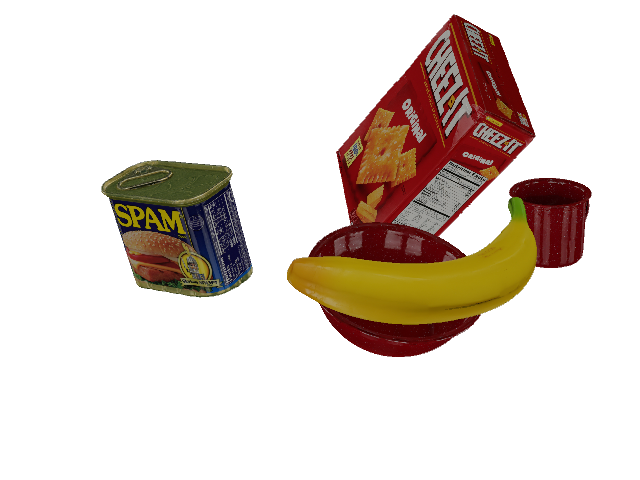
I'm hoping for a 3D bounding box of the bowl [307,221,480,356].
[{"bbox_3d":[0.064,0.053,0.960,0.162,0.055,0.162,6,39,-5],"label":"bowl"}]

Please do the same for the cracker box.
[{"bbox_3d":[0.108,-0.099,1.094,0.072,0.164,0.214,21,-51,-27],"label":"cracker box"}]

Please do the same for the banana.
[{"bbox_3d":[0.073,0.022,0.673,0.197,0.037,0.070,-14,48,-34],"label":"banana"}]

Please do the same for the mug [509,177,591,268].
[{"bbox_3d":[0.275,-0.023,1.252,0.117,0.081,0.093,-23,30,-38],"label":"mug"}]

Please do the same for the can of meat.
[{"bbox_3d":[-0.105,-0.008,0.795,0.102,0.084,0.057,7,33,36],"label":"can of meat"}]
